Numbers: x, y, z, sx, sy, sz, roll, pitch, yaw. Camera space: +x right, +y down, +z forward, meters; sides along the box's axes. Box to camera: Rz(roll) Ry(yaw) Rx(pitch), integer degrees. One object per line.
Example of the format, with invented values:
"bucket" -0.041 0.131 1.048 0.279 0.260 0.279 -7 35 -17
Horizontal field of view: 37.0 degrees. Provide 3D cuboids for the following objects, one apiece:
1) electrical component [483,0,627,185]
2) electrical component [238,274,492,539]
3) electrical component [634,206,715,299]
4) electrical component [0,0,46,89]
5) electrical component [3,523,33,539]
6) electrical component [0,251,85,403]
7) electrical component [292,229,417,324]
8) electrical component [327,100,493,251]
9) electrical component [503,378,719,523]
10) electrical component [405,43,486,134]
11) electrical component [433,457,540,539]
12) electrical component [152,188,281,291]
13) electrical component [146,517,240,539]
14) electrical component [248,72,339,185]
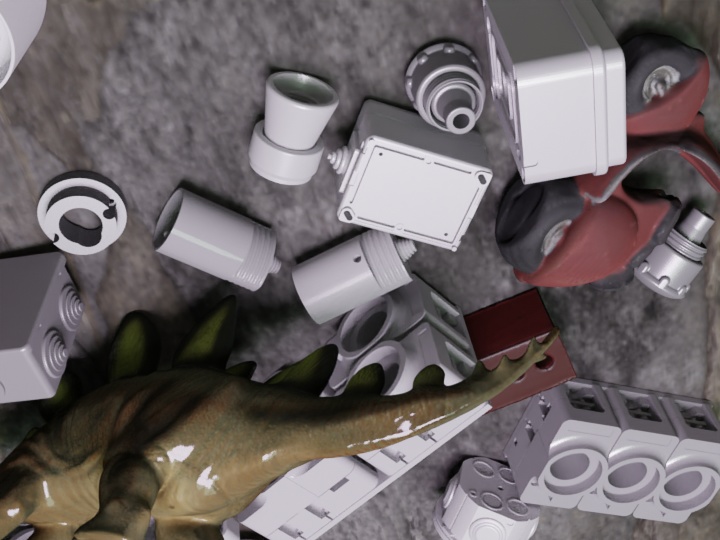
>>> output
"electrical component" 0.110 -0.110 0.615 0.057 0.113 0.078 -10 127 2
"electrical component" -0.008 0.099 0.753 0.186 0.105 0.060 -40 122 19
"electrical component" 0.220 -0.014 0.745 0.048 0.048 0.062 24 112 -24
"electrical component" -0.226 -0.142 0.585 0.099 0.064 0.099 1 137 1
"electrical component" -0.276 0.219 0.800 0.186 0.105 0.060 -13 127 1
"electrical component" -0.229 0.039 0.679 0.100 0.099 0.048 -7 131 10
"electrical component" 0.000 0.000 0.721 0.081 0.043 0.043 -26 126 10
"electrical component" 0.025 -0.063 0.672 0.096 0.061 0.061 15 124 -13
"electrical component" 0.204 0.145 0.847 0.150 0.061 0.089 11 123 -16
"electrical component" 0.054 -0.103 0.642 0.048 0.062 0.048 -4 126 -6
"electrical component" 0.103 0.192 0.856 0.080 0.080 0.051 12 117 -17
"electrical component" -0.088 -0.017 0.695 0.081 0.043 0.043 24 119 -25
"electrical component" -0.143 0.208 0.843 0.078 0.058 0.057 -30 127 13
"electrical component" -0.041 -0.086 0.652 0.045 0.045 0.055 10 124 -15
